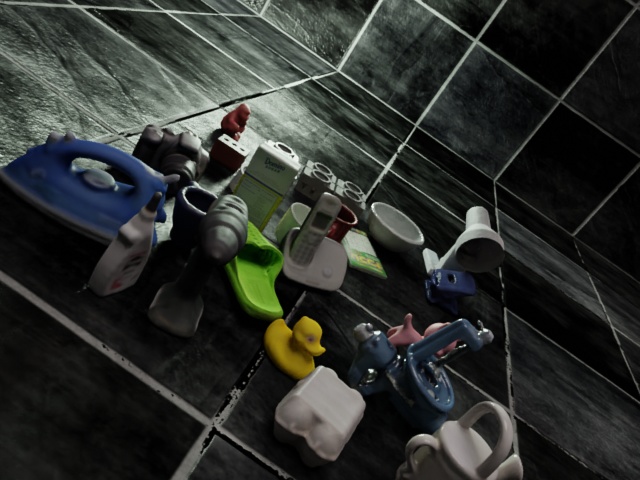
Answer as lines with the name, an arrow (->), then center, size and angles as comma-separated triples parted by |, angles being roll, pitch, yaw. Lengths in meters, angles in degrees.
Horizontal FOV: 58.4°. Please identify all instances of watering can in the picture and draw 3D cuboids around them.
watering can -> 0.207, 0.308, 0.811 | 0.173, 0.194, 0.100 | 14, 32, -38

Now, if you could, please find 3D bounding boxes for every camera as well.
camera -> -0.290, -0.159, 1.128 | 0.143, 0.100, 0.136 | 24, 27, -22

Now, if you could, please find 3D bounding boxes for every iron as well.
iron -> -0.353, -0.096, 0.892 | 0.259, 0.141, 0.118 | 26, 26, -18

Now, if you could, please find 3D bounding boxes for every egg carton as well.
egg carton -> 0.000, 0.246, 0.813 | 0.107, 0.069, 0.151 | 39, 25, 8

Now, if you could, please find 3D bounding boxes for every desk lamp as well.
desk lamp -> 0.375, 0.024, 1.496 | 0.118, 0.213, 0.203 | 28, 26, -14

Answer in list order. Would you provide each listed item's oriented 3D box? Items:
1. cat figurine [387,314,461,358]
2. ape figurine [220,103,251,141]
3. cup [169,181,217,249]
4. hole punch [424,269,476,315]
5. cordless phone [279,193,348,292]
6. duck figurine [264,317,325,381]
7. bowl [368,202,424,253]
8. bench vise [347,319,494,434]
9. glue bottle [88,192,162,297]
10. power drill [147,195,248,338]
cat figurine -> 0.206, 0.190, 1.109 | 0.128, 0.117, 0.067 | 33, 25, -5
ape figurine -> -0.215, -0.318, 1.512 | 0.076, 0.092, 0.078 | 43, 26, 17
cup -> -0.227, -0.041, 1.006 | 0.092, 0.095, 0.117 | 12, 33, -40
hole punch -> 0.319, 0.115, 1.412 | 0.101, 0.091, 0.108 | 31, 25, -9
cordless phone -> 0.010, 0.004, 1.114 | 0.148, 0.185, 0.094 | 18, 29, -31
duck figurine -> -0.034, 0.158, 0.906 | 0.104, 0.086, 0.078 | 46, 27, 23
bowl -> 0.186, -0.020, 1.505 | 0.168, 0.074, 0.167 | 28, 26, -15
bench vise -> 0.158, 0.195, 0.920 | 0.208, 0.219, 0.121 | 28, 26, -14
glue bottle -> -0.260, 0.002, 0.798 | 0.037, 0.173, 0.078 | 39, 25, 8
power drill -> -0.165, 0.035, 0.816 | 0.076, 0.208, 0.229 | 28, 26, -14
